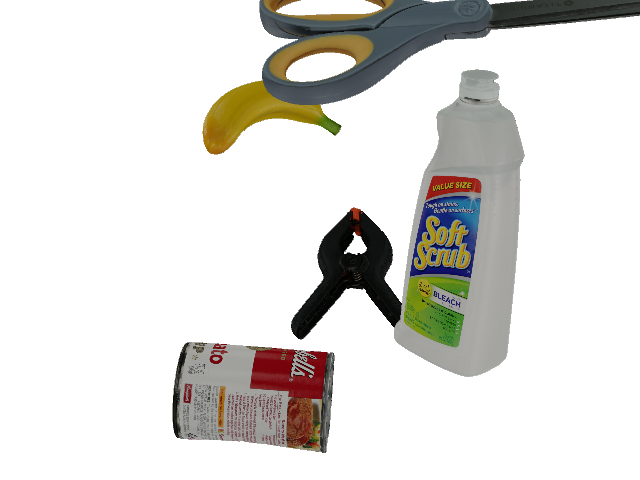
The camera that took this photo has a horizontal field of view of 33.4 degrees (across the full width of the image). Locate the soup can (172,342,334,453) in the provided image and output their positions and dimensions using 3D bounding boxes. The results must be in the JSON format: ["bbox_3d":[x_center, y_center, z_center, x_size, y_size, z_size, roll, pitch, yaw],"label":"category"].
[{"bbox_3d":[-0.044,0.106,0.725,0.102,0.068,0.068,4,0,4],"label":"soup can"}]

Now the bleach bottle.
[{"bbox_3d":[0.116,-0.017,0.881,0.067,0.251,0.103,-20,32,-37],"label":"bleach bottle"}]

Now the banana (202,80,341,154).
[{"bbox_3d":[-0.054,-0.121,1.006,0.070,0.037,0.197,42,33,22],"label":"banana"}]

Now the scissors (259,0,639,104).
[{"bbox_3d":[0.059,-0.093,0.503,0.202,0.096,0.016,9,-38,20],"label":"scissors"}]

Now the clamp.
[{"bbox_3d":[0.044,0.037,1.105,0.120,0.171,0.039,9,-39,8],"label":"clamp"}]
